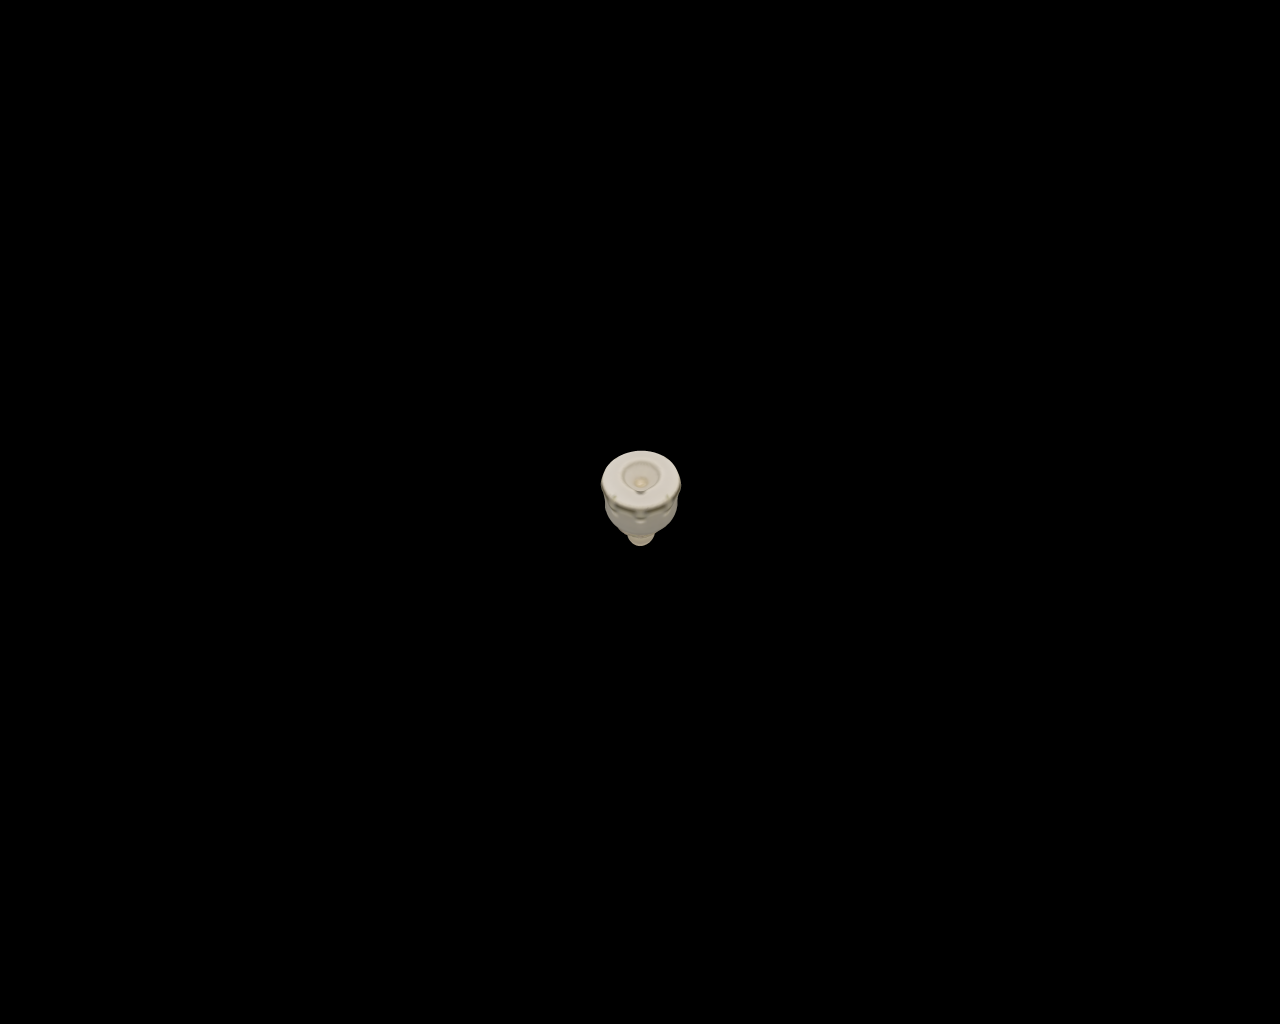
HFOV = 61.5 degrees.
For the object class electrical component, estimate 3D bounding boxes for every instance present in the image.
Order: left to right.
[{"bbox_3d":[0.001,-0.003,0.650,0.048,0.048,0.062,0,-40,0],"label":"electrical component"}]
